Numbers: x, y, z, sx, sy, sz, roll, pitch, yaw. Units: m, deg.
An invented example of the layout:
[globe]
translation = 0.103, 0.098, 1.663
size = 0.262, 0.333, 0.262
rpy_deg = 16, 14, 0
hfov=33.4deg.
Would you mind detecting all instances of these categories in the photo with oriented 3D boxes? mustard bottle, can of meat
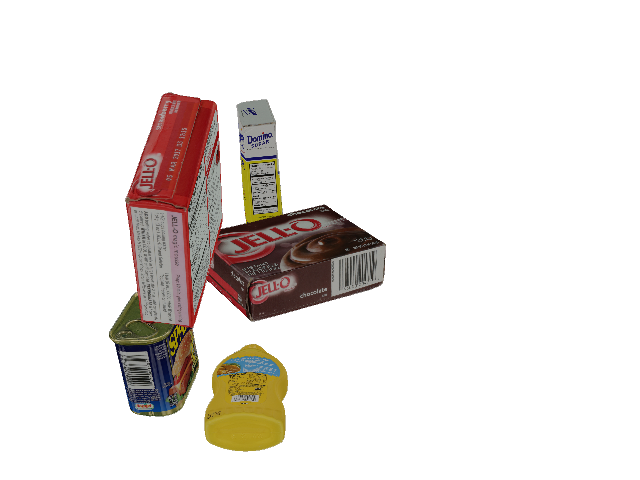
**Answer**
[mustard bottle]
translation = -0.090, 0.186, 1.341
size = 0.096, 0.058, 0.191
rpy_deg = -2, 26, 1
[can of meat]
translation = -0.151, 0.103, 0.995
size = 0.057, 0.084, 0.102
rpy_deg = -2, 25, 10

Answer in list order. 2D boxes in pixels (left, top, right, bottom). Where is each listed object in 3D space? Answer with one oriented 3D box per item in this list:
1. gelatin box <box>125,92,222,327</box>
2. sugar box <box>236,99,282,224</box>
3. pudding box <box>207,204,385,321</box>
[gelatin box]
translation = -0.069, -0.014, 0.513
size = 0.030, 0.073, 0.089
rpy_deg = 7, -42, 3
[sugar box]
translation = -0.073, -0.073, 1.297
size = 0.048, 0.176, 0.093
rpy_deg = -9, 25, -6
[pudding box]
translation = -0.022, 0.014, 0.779
size = 0.113, 0.039, 0.090
rpy_deg = -12, 27, -27
